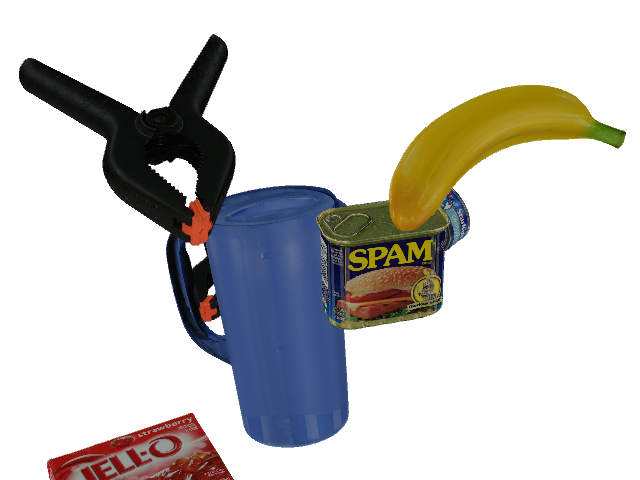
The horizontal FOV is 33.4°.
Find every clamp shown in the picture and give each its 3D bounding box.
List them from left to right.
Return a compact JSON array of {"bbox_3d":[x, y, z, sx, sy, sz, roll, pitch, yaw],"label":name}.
[{"bbox_3d":[-0.112,-0.083,0.788,0.164,0.036,0.210,-18,52,-24],"label":"clamp"},{"bbox_3d":[-0.096,0.030,1.254,0.120,0.039,0.171,-2,41,10],"label":"clamp"}]

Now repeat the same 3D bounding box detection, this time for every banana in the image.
[{"bbox_3d":[0.105,-0.061,0.665,0.197,0.037,0.070,-22,45,-30],"label":"banana"}]

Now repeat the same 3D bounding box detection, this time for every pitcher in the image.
[{"bbox_3d":[-0.048,0.074,1.048,0.144,0.243,0.149,-18,21,-34],"label":"pitcher"}]

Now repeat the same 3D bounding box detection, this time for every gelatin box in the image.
[{"bbox_3d":[-0.098,0.136,0.585,0.089,0.030,0.073,-15,28,-20],"label":"gelatin box"}]

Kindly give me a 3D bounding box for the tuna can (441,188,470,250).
[{"bbox_3d":[0.128,-0.029,1.227,0.033,0.086,0.086,-36,20,-30],"label":"tuna can"}]

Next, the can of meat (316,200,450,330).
[{"bbox_3d":[0.050,0.019,0.854,0.102,0.084,0.057,-8,30,-11],"label":"can of meat"}]
